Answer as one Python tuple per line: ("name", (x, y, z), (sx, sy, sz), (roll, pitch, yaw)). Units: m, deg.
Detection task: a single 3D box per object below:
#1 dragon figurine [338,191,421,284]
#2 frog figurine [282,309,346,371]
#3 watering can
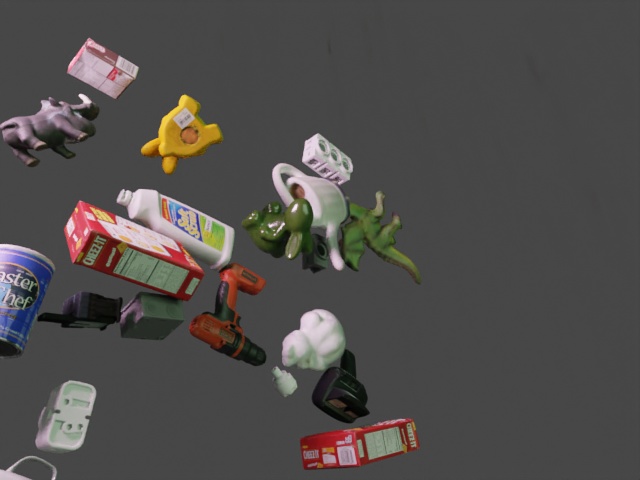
("dragon figurine", (0.145, 0.008, 1.546), (0.246, 0.120, 0.410), (-33, 91, -35))
("frog figurine", (-0.017, 0.233, 1.187), (0.159, 0.122, 0.138), (6, 83, -60))
("watering can", (0.004, -0.069, 1.368), (0.225, 0.102, 0.352), (-7, 57, -54))
